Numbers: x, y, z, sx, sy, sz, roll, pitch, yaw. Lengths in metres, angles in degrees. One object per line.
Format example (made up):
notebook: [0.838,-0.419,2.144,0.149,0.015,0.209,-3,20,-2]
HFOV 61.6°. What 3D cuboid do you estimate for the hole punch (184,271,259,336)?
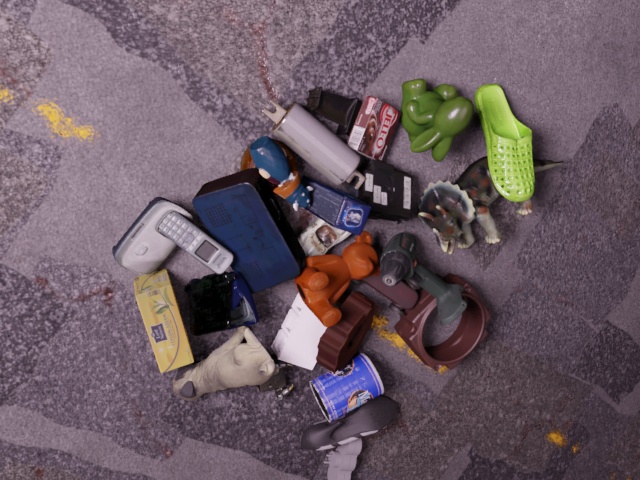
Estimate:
hole punch: [-0.188,0.123,1.046,0.092,0.142,0.115,11,68,-50]

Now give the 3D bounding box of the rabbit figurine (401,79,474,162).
rabbit figurine: [0.232,-0.246,1.083,0.121,0.170,0.159,15,99,-25]

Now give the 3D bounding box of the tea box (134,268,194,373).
tea box: [-0.298,0.152,1.026,0.068,0.098,0.169,-16,113,-17]

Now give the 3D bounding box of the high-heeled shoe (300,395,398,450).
high-heeled shoe: [0.072,0.447,1.295,0.248,0.086,0.145,3,142,-41]

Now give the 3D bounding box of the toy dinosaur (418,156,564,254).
toy dinosaur: [0.375,-0.115,1.218,0.405,0.131,0.192,-44,112,-14]

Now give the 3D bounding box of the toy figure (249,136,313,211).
toy figure: [-0.069,-0.120,0.989,0.064,0.058,0.154,-37,121,-2]

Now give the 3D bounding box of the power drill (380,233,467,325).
power drill: [0.210,0.087,1.134,0.207,0.232,0.086,35,115,-8]

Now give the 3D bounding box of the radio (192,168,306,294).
radio: [-0.129,-0.017,1.028,0.131,0.073,0.229,-19,117,18]

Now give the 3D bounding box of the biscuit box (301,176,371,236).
biscuit box: [0.019,-0.069,1.030,0.059,0.203,0.062,16,100,-28]

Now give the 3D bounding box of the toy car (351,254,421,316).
toy car: [0.141,0.092,1.211,0.202,0.053,0.089,34,87,-19]

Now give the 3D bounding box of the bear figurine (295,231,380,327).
bear figurine: [0.053,0.071,1.085,0.196,0.132,0.120,-23,111,-17]

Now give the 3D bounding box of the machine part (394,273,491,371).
machine part: [0.298,0.198,1.293,0.201,0.087,0.201,-43,118,-6]

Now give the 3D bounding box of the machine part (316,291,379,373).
machine part: [0.058,0.200,1.155,0.179,0.056,0.179,-48,157,-29]

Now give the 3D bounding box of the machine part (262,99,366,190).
machine part: [-0.007,-0.185,1.040,0.243,0.079,0.079,37,90,-15]

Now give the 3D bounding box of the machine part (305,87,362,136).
machine part: [0.034,-0.256,1.068,0.139,0.039,0.084,18,103,-38]

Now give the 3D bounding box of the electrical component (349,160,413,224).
electrical component: [0.127,-0.102,1.124,0.134,0.058,0.115,13,71,-25]

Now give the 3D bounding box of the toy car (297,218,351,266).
toy car: [-0.002,-0.003,1.123,0.202,0.056,0.073,-42,117,-6]

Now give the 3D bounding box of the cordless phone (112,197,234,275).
cordless phone: [-0.264,0.023,0.983,0.184,0.089,0.146,39,89,-13]

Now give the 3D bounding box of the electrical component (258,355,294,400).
electrical component: [-0.100,0.300,1.181,0.078,0.045,0.102,-6,108,-22]

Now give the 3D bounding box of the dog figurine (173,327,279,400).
dog figurine: [-0.192,0.271,1.070,0.190,0.172,0.121,-37,105,-16]
